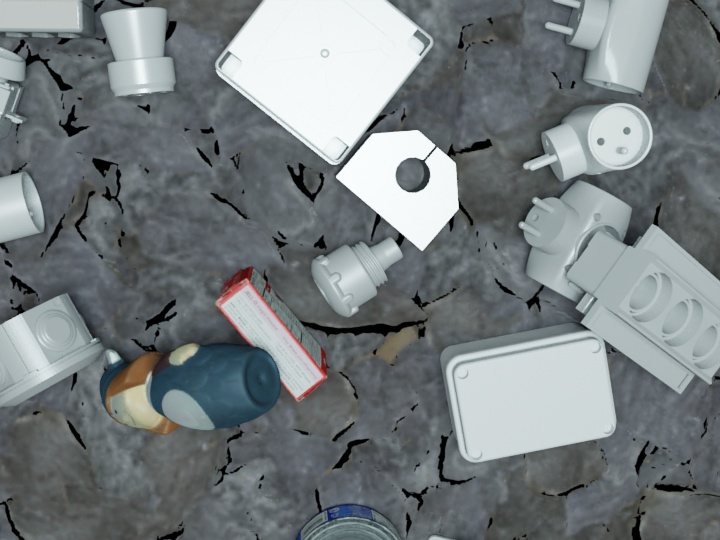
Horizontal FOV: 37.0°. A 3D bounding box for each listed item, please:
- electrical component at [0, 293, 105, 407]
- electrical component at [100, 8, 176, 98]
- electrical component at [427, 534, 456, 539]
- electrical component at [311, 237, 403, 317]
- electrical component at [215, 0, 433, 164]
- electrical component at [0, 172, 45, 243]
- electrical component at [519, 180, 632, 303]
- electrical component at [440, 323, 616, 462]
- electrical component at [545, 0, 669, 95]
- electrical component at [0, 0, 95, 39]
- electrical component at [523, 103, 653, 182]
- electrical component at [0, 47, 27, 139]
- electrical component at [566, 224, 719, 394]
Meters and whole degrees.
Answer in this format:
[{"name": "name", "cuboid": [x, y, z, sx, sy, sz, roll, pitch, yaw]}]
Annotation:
[{"name": "electrical component", "cuboid": [-0.220, 0.055, 0.732, 0.080, 0.080, 0.051, -29, 92, 0]}, {"name": "electrical component", "cuboid": [-0.150, -0.147, 0.728, 0.045, 0.045, 0.055, -7, 98, -3]}, {"name": "electrical component", "cuboid": [0.084, 0.253, 0.791, 0.100, 0.048, 0.099, 15, 96, -5]}, {"name": "electrical component", "cuboid": [0.000, 0.000, 0.757, 0.062, 0.048, 0.048, -32, 98, -6]}, {"name": "electrical component", "cuboid": [-0.025, -0.145, 0.731, 0.109, 0.056, 0.108, 38, 93, -7]}, {"name": "electrical component", "cuboid": [-0.263, -0.036, 0.735, 0.081, 0.043, 0.043, -15, 98, -2]}, {"name": "electrical component", "cuboid": [0.142, -0.026, 0.753, 0.079, 0.044, 0.077, 25, 96, -36]}, {"name": "electrical component", "cuboid": [0.119, 0.087, 0.769, 0.113, 0.057, 0.078, -11, 98, -2]}, {"name": "electrical component", "cuboid": [0.169, -0.169, 0.747, 0.079, 0.043, 0.077, 14, 96, -5]}, {"name": "electrical component", "cuboid": [-0.215, -0.195, 0.717, 0.066, 0.047, 0.076, 0, 97, -4]}, {"name": "electrical component", "cuboid": [0.151, -0.085, 0.739, 0.079, 0.077, 0.043, -22, 98, 0]}, {"name": "electrical component", "cuboid": [-0.255, -0.122, 0.725, 0.066, 0.048, 0.055, 22, 103, -6]}, {"name": "electrical component", "cuboid": [0.203, 0.024, 0.742, 0.121, 0.063, 0.078, 32, 95, -36]}]
